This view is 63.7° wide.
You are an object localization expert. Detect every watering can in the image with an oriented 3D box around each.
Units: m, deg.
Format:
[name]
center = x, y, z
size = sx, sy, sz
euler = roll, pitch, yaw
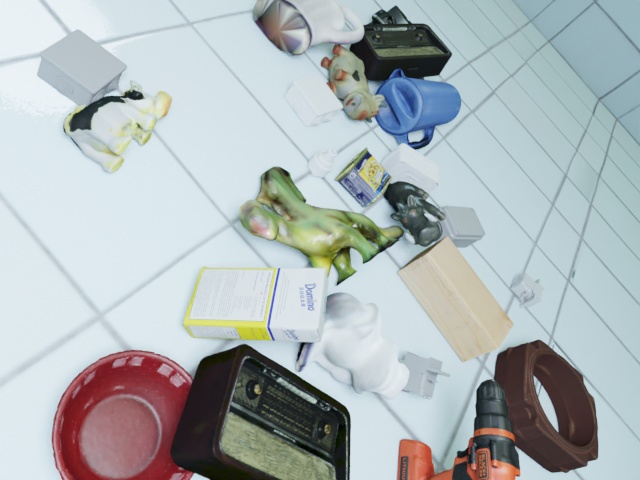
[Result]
[watering can]
center = -0.065, -0.528, 1.164
size = 0.350, 0.101, 0.228
euler = 36, 49, 15

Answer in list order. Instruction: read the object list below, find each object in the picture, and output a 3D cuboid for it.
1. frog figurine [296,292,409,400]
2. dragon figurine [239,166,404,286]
[frog figurine]
center = 0.056, 0.151, 0.742
size = 0.159, 0.135, 0.124
euler = 18, 19, -5
[dragon figurine]
center = 0.003, -0.044, 0.881
size = 0.120, 0.244, 0.414
euler = -46, -8, 26
